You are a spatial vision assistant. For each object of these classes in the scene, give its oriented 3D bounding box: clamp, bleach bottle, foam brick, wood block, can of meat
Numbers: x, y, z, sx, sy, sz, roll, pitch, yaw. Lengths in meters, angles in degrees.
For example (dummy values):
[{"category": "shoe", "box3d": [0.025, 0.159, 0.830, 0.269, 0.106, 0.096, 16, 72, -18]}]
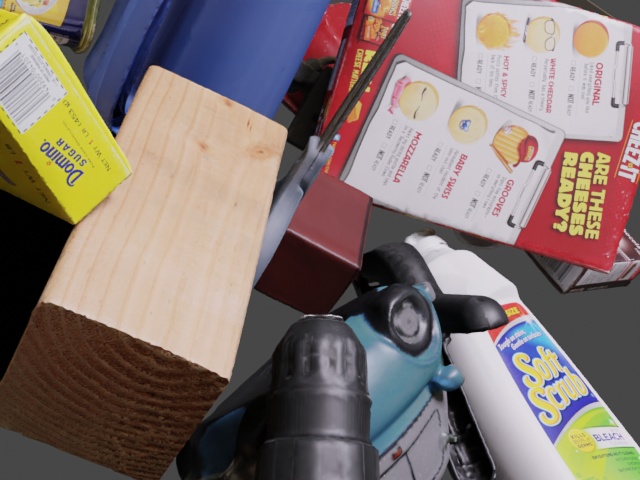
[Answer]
[{"category": "clamp", "box3d": [0.060, 0.046, 0.610, 0.039, 0.120, 0.172, -8, 39, -23]}, {"category": "bleach bottle", "box3d": [0.114, 0.091, 0.645, 0.102, 0.068, 0.251, 0, 46, -38]}, {"category": "foam brick", "box3d": [-0.004, 0.001, 0.665, 0.051, 0.053, 0.078, 27, 35, -10]}, {"category": "wood block", "box3d": [-0.087, 0.009, 0.558, 0.090, 0.091, 0.206, 25, 37, -12]}, {"category": "can of meat", "box3d": [-0.186, -0.181, 0.696, 0.083, 0.102, 0.058, 10, 2, -25]}]

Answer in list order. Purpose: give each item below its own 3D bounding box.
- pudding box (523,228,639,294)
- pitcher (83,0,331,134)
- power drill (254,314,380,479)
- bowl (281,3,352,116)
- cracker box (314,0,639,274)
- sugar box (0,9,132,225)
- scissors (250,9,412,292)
[{"category": "pudding box", "box3d": [0.193, -0.011, 0.842, 0.089, 0.039, 0.113, -4, 50, -41]}, {"category": "pitcher", "box3d": [-0.052, -0.170, 0.660, 0.144, 0.243, 0.149, 12, 39, -26]}, {"category": "power drill", "box3d": [-0.067, 0.112, 0.407, 0.187, 0.057, 0.184, 5, 67, -9]}, {"category": "bowl", "box3d": [0.033, -0.140, 0.853, 0.162, 0.055, 0.162, 21, 37, -17]}, {"category": "cracker box", "box3d": [0.111, -0.085, 0.724, 0.213, 0.164, 0.072, 16, 5, -6]}, {"category": "sugar box", "box3d": [-0.175, -0.073, 0.520, 0.177, 0.093, 0.048, 18, 56, 42]}, {"category": "scissors", "box3d": [-0.008, -0.046, 0.608, 0.016, 0.202, 0.096, 29, 13, -12]}]
